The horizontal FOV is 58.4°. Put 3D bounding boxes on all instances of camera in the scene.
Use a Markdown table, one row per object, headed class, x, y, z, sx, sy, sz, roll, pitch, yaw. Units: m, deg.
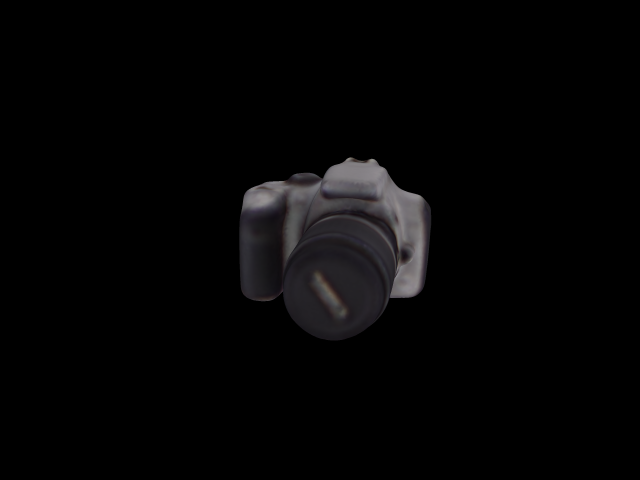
| class | x | y | z | sx | sy | sz | roll | pitch | yaw |
| --- | --- | --- | --- | --- | --- | --- | --- | --- | --- |
| camera | 0.004 | 0.001 | 0.400 | 0.143 | 0.101 | 0.137 | 4 | 20 | 11 |
